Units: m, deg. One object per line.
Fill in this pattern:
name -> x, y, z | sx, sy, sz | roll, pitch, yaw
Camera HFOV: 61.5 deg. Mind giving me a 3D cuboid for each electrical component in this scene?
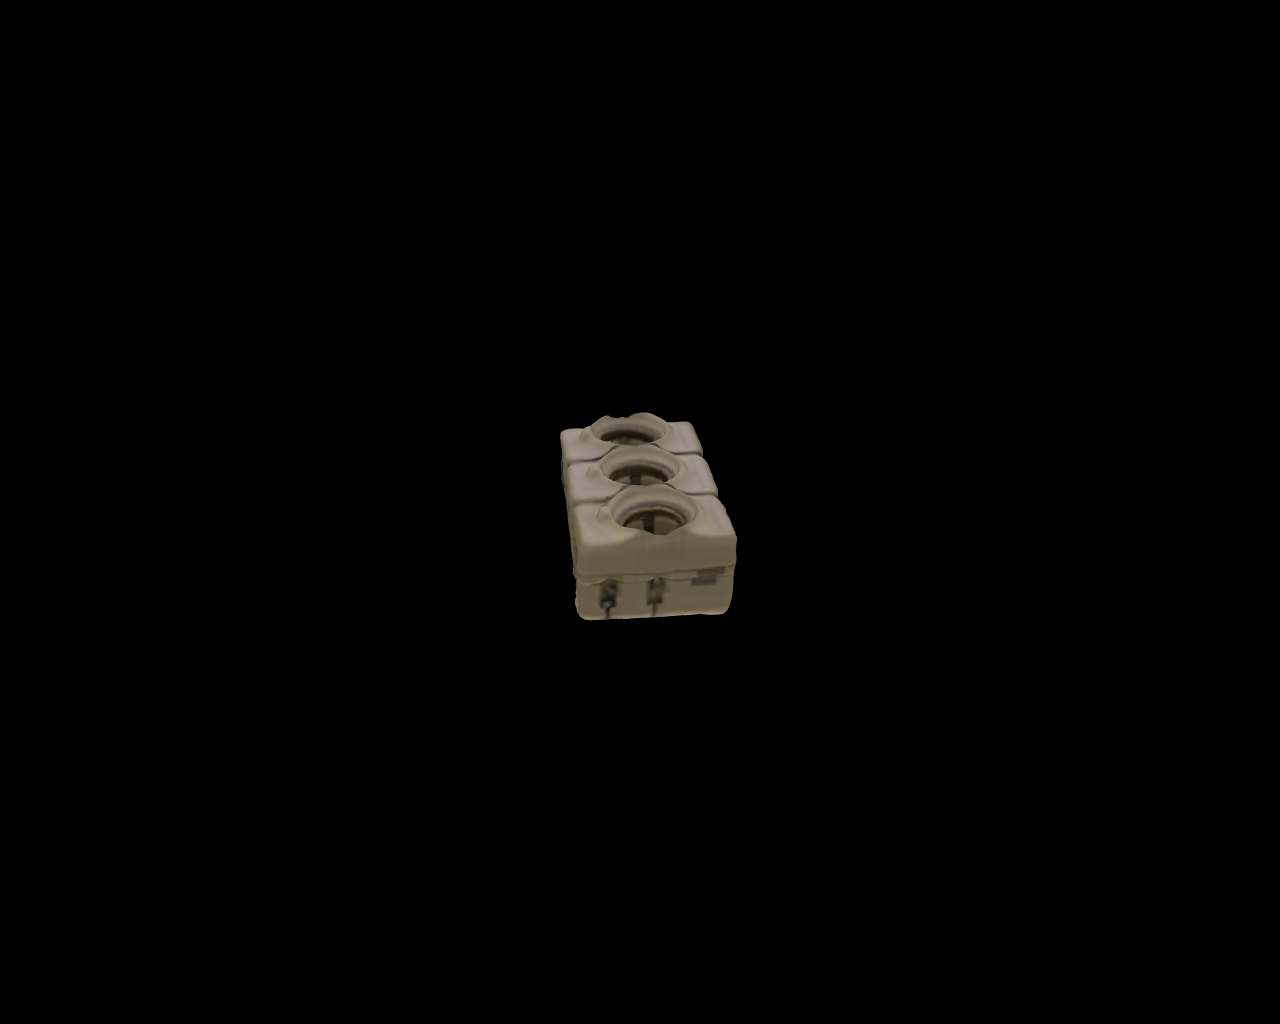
electrical component -> 0.001, -0.003, 0.650 | 0.089, 0.061, 0.150 | -4, 30, -6
